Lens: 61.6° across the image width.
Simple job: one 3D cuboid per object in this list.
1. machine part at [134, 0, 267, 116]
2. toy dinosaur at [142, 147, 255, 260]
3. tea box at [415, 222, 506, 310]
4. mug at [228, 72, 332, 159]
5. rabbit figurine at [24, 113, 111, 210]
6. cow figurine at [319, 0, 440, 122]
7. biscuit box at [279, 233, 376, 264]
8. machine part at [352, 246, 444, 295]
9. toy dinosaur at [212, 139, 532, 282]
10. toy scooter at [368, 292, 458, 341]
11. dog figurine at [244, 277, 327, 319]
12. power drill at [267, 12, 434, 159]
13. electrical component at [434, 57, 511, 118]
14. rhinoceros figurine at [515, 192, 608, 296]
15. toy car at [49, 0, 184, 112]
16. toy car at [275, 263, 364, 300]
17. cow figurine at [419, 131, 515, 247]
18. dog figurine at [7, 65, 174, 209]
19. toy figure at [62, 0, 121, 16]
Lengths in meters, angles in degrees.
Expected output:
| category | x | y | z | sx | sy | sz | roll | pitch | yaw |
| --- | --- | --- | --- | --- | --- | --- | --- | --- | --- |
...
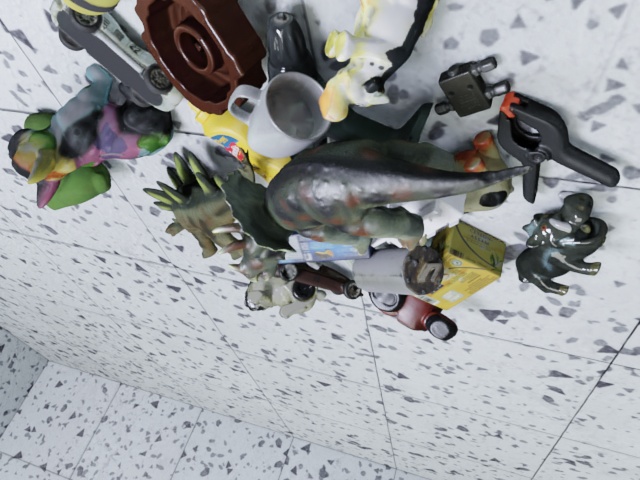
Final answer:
| category | x | y | z | sx | sy | sz | roll | pitch | yaw |
| --- | --- | --- | --- | --- | --- | --- | --- | --- | --- |
| machine part | -0.142 | -0.236 | 0.650 | 0.179 | 0.056 | 0.179 | 32 | 150 | 21 |
| toy dinosaur | -0.193 | -0.059 | 0.930 | 0.198 | 0.105 | 0.472 | 39 | 152 | -24 |
| tea box | 0.218 | 0.047 | 0.895 | 0.098 | 0.068 | 0.169 | 25 | 149 | -8 |
| mug | -0.055 | -0.138 | 0.626 | 0.109 | 0.081 | 0.107 | 12 | 163 | -22 |
| rabbit figurine | -0.467 | -0.150 | 0.973 | 0.159 | 0.121 | 0.170 | 3 | 130 | 40 |
| cow figurine | 0.058 | -0.199 | 0.560 | 0.098 | 0.068 | 0.167 | 8 | 120 | -20 |
| biscuit box | -0.002 | -0.003 | 0.925 | 0.203 | 0.063 | 0.059 | -4 | 120 | 25 |
| machine part | 0.122 | 0.049 | 0.875 | 0.079 | 0.079 | 0.243 | 33 | 164 | -17 |
| toy dinosaur | 0.012 | -0.051 | 0.609 | 0.192 | 0.131 | 0.405 | 5 | 163 | -30 |
| toy scooter | 0.179 | 0.120 | 1.014 | 0.184 | 0.075 | 0.135 | 31 | -165 | 15 |
| dog figurine | -0.081 | 0.118 | 1.185 | 0.172 | 0.121 | 0.190 | 25 | 163 | 1 |
| power drill | 0.031 | -0.160 | 0.676 | 0.207 | 0.086 | 0.231 | 16 | 150 | 6 |
| electrical component | 0.169 | -0.176 | 0.625 | 0.094 | 0.021 | 0.063 | -11 | 136 | 43 |
| rhinoceros figurine | 0.339 | 0.004 | 0.759 | 0.112 | 0.073 | 0.190 | 26 | 152 | 13 |
| toy car | -0.279 | -0.257 | 0.746 | 0.201 | 0.056 | 0.074 | 40 | 151 | -26 |
| toy car | -0.007 | 0.073 | 1.056 | 0.202 | 0.053 | 0.089 | 16 | 173 | -18 |
| cow figurine | 0.173 | -0.061 | 0.747 | 0.195 | 0.085 | 0.127 | -15 | 127 | 44 |
| dog figurine | -0.348 | -0.140 | 0.814 | 0.191 | 0.219 | 0.108 | 26 | 152 | -5 |
| toy figure | -0.240 | -0.313 | 0.611 | 0.180 | 0.082 | 0.089 | -4 | 139 | 32 |
